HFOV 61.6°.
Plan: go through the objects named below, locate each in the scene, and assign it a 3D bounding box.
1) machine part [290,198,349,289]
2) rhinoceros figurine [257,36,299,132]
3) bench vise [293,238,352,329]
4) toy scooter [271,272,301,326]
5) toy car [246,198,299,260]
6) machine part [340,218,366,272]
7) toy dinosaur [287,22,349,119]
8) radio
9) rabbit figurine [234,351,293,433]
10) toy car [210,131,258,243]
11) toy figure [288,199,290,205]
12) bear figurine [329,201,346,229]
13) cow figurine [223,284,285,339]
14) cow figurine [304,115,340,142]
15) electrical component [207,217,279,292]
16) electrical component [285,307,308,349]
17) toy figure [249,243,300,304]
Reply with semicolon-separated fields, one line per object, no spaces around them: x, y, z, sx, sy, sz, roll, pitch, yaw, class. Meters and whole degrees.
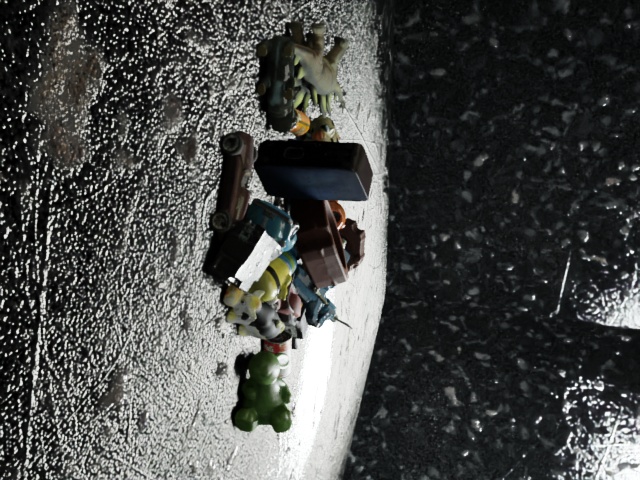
-0.003;-0.004;1.254;0.201;0.087;0.201;69;9;-45;machine part
-0.083;-0.315;1.097;0.112;0.073;0.190;-80;170;-68;rhinoceros figurine
0.015;0.108;1.434;0.223;0.129;0.240;44;66;-23;bench vise
-0.088;0.123;1.267;0.183;0.075;0.135;57;40;-63;toy scooter
-0.109;-0.008;1.087;0.103;0.109;0.161;-55;170;-16;toy car
0.053;0.015;1.615;0.056;0.180;0.179;-36;131;-69;machine part
-0.005;-0.405;1.321;0.471;0.105;0.198;-13;117;-66;toy dinosaur
-0.013;-0.144;1.123;0.131;0.230;0.073;62;36;-60;radio
-0.109;0.304;1.155;0.159;0.121;0.170;-74;167;-60;rabbit figurine
-0.148;-0.093;0.956;0.089;0.053;0.202;36;60;-78;toy car
-0.044;-0.110;1.385;0.064;0.058;0.154;-46;178;16;toy figure
0.000;-0.084;1.513;0.120;0.132;0.196;51;2;-25;bear figurine
-0.128;0.143;1.051;0.167;0.098;0.068;71;34;-58;cow figurine
0.011;-0.265;1.410;0.195;0.085;0.127;-95;161;-51;cow figurine
-0.134;0.030;0.966;0.115;0.058;0.134;-55;166;-8;electrical component
-0.070;0.226;1.387;0.048;0.075;0.119;-68;155;-47;electrical component
-0.103;0.064;1.155;0.089;0.082;0.180;59;38;-24;toy figure
